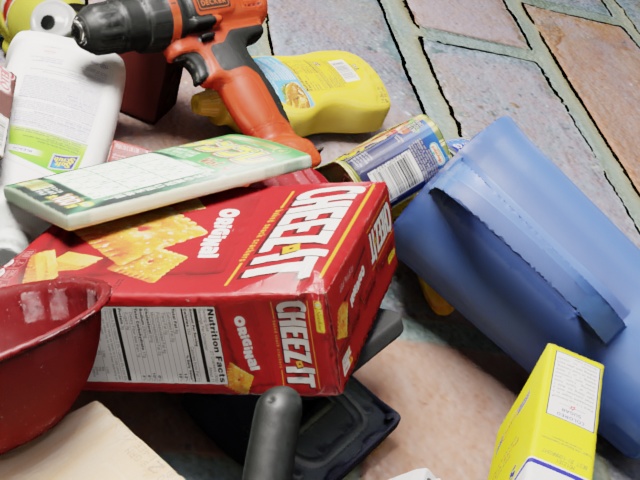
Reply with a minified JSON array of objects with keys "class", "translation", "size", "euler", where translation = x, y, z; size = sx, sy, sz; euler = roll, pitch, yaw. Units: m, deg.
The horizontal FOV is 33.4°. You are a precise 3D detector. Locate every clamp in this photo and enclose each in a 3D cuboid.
[{"class":"clamp","translation":[-0.033,0.160,0.538],"size":[0.039,0.120,0.171],"euler":[-7,27,27]}]

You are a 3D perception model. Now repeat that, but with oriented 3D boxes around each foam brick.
[{"class":"foam brick","translation":[-0.150,-0.152,0.932],"size":[0.051,0.078,0.053],"euler":[22,34,6]}]

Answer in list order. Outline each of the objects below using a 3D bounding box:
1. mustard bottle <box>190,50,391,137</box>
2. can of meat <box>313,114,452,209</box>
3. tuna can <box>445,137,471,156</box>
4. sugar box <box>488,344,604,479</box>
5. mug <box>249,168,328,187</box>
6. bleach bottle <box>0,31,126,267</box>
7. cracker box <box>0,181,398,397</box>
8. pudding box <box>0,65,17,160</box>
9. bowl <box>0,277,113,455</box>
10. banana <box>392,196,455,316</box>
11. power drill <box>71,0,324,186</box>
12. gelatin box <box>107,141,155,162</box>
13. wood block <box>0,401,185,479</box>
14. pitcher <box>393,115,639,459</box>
[{"class":"mustard bottle","translation":[-0.033,-0.132,0.980],"size":[0.191,0.058,0.096],"euler":[-11,50,-37]},{"class":"can of meat","translation":[0.046,-0.052,0.837],"size":[0.083,0.102,0.057],"euler":[-31,97,-17]},{"class":"tuna can","translation":[0.111,-0.042,0.905],"size":[0.033,0.086,0.086],"euler":[-14,47,-38]},{"class":"sugar box","translation":[0.128,0.151,0.640],"size":[0.048,0.093,0.176],"euler":[24,34,6]},{"class":"mug","translation":[-0.005,0.001,0.794],"size":[0.117,0.093,0.082],"euler":[23,21,-40]},{"class":"bleach bottle","translation":[-0.212,-0.064,0.796],"size":[0.102,0.068,0.250],"euler":[12,38,-8]},{"class":"cracker box","translation":[-0.074,0.023,0.653],"size":[0.214,0.072,0.164],"euler":[-2,24,17]},{"class":"pudding box","translation":[-0.260,-0.072,0.754],"size":[0.039,0.090,0.113],"euler":[40,23,-30]},{"class":"bowl","translation":[-0.174,0.069,0.521],"size":[0.162,0.055,0.162],"euler":[-13,12,3]},{"class":"banana","translation":[0.064,-0.012,0.888],"size":[0.069,0.037,0.198],"euler":[-34,53,-16]},{"class":"power drill","translation":[-0.091,-0.121,0.860],"size":[0.184,0.057,0.187],"euler":[-21,85,-39]},{"class":"gelatin box","translation":[-0.118,-0.026,0.784],"size":[0.089,0.030,0.073],"euler":[14,73,-8]},{"class":"wood block","translation":[-0.157,0.169,0.474],"size":[0.090,0.091,0.205],"euler":[36,38,23]},{"class":"pitcher","translation":[0.170,0.035,0.755],"size":[0.243,0.145,0.149],"euler":[44,47,12]}]
